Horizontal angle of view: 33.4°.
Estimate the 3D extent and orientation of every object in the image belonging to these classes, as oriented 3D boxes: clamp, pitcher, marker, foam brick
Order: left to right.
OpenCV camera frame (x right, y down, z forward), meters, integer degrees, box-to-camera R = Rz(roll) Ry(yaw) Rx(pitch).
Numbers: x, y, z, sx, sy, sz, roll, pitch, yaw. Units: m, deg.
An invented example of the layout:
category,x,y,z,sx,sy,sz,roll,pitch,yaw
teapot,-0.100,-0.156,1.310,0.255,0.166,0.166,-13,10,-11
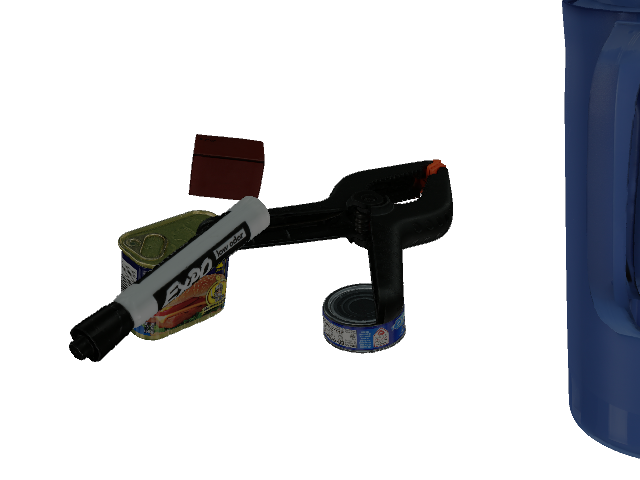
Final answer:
category,x,y,z,sx,sy,sz,roll,pitch,yaw
marker,-0.069,0.017,0.496,0.020,0.020,0.120,0,31,46
foam brick,-0.102,-0.080,1.169,0.078,0.051,0.053,6,29,-6
clamp,0.024,-0.015,0.773,0.165,0.036,0.209,18,32,25
pitcher,0.183,-0.008,0.552,0.149,0.243,0.145,-4,18,-8

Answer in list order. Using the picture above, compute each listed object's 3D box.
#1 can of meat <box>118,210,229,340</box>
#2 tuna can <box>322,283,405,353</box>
category,x,y,z,sx,sy,sz,roll,pitch,yaw
can of meat,-0.128,0.031,0.945,0.101,0.084,0.058,-21,43,-38
tuna can,0.045,0.078,1.097,0.086,0.034,0.086,-3,28,1
